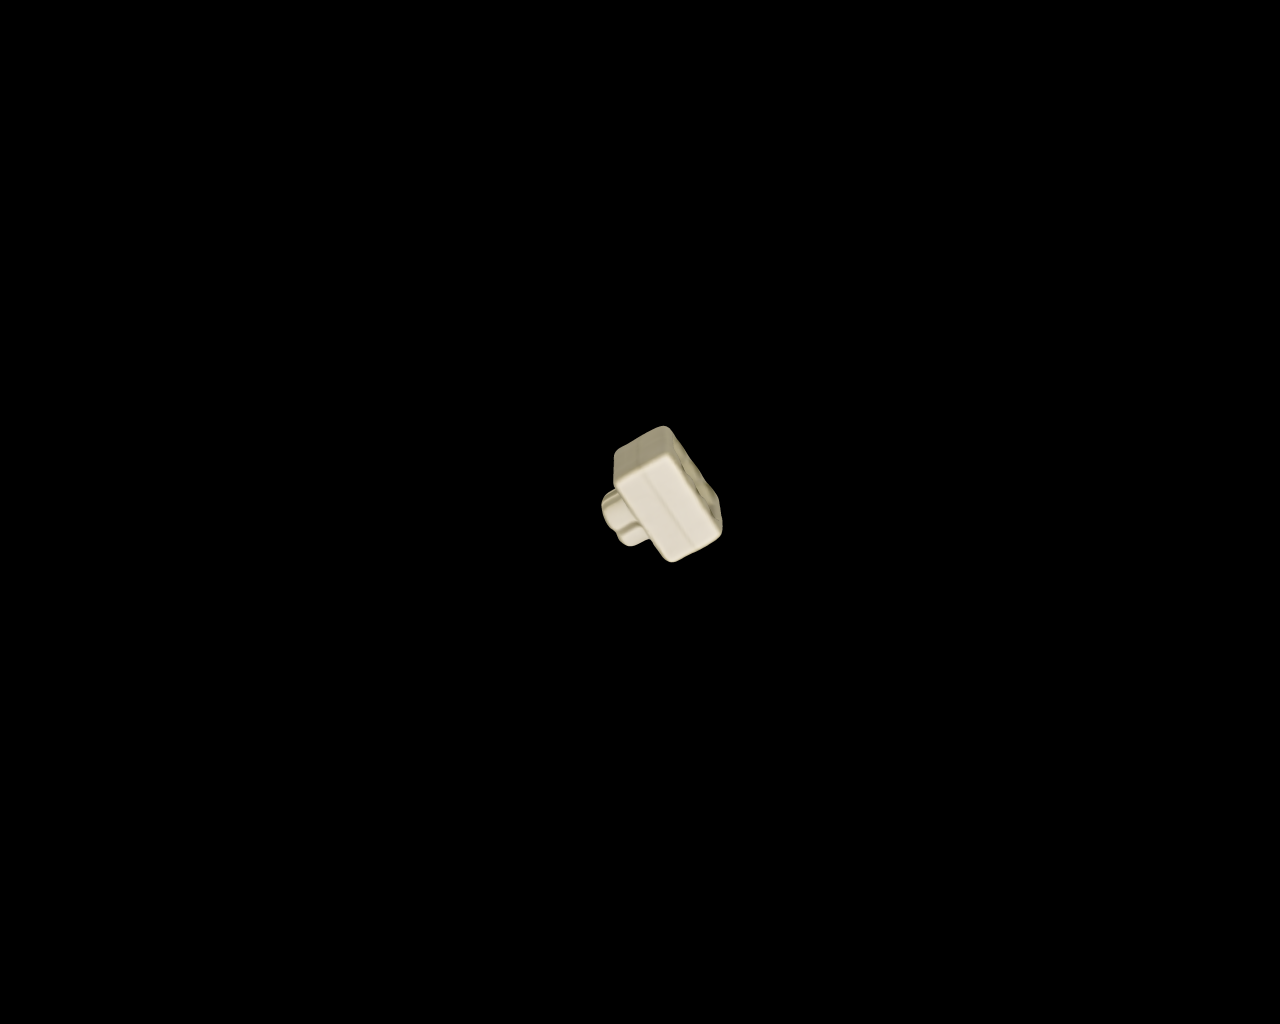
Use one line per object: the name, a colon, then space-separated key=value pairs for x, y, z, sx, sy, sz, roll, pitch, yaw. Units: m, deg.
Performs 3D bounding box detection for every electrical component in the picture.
electrical component: x=0.001 y=-0.003 z=0.650 sx=0.076 sy=0.065 sz=0.047 roll=-29 pitch=24 yaw=14
